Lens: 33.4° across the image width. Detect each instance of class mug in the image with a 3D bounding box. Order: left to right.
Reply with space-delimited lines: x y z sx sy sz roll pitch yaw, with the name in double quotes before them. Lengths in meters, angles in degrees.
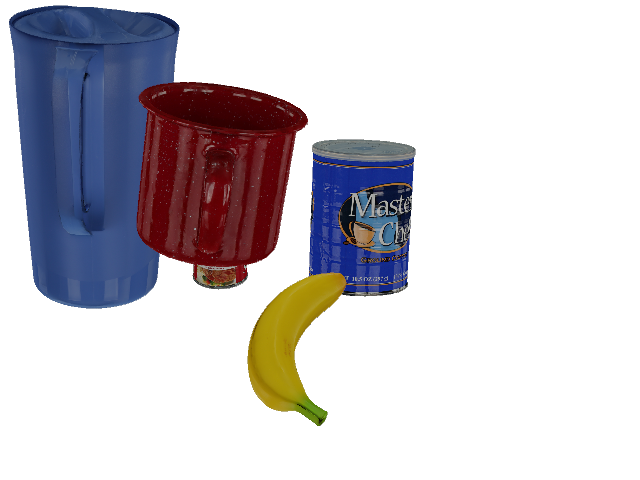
"mug" -0.057 -0.032 0.587 0.093 0.081 0.117 6 22 -10

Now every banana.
"banana" -0.021 0.080 0.870 0.069 0.037 0.197 21 33 -6

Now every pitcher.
"pitcher" -0.189 -0.066 0.888 0.145 0.243 0.148 25 31 38

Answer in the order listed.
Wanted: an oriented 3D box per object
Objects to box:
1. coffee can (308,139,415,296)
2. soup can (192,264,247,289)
"coffee can" 0.040 -0.025 1.071 0.103 0.140 0.103 2 13 -1
"soup can" -0.123 -0.002 1.293 0.068 0.102 0.068 0 26 0
